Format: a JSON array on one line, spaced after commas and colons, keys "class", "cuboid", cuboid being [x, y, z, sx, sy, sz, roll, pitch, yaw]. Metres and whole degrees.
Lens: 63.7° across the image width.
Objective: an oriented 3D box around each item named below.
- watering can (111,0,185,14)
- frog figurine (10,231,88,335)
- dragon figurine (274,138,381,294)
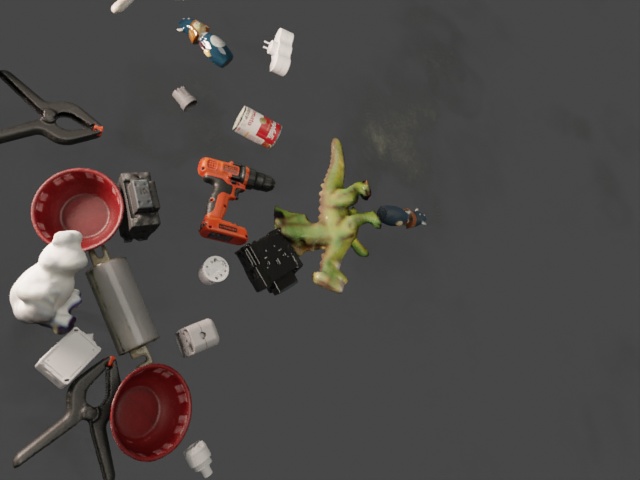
[{"class": "watering can", "cuboid": [-0.398, -0.670, 1.244, 0.353, 0.102, 0.224, -38, 92, -36]}, {"class": "frog figurine", "cuboid": [-0.461, 0.061, 0.876, 0.123, 0.156, 0.140, 10, 27, 3]}, {"class": "dragon figurine", "cuboid": [0.004, -0.063, 1.257, 0.244, 0.120, 0.417, -9, 67, -25]}]
